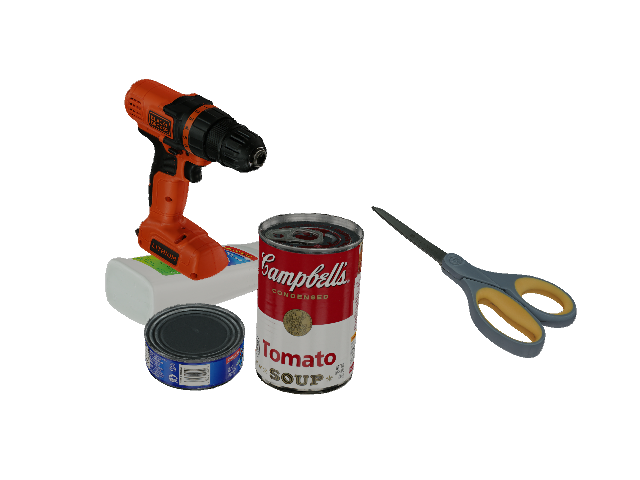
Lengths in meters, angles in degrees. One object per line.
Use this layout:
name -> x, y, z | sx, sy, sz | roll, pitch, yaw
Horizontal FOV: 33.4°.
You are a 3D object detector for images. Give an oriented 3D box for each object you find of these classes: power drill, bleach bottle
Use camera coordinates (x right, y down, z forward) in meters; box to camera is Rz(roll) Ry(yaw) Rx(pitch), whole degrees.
power drill -> -0.129, -0.057, 1.093 | 0.185, 0.188, 0.057 | 30, 38, 34
bleach bottle -> -0.141, 0.041, 1.354 | 0.250, 0.068, 0.103 | -15, 29, -43

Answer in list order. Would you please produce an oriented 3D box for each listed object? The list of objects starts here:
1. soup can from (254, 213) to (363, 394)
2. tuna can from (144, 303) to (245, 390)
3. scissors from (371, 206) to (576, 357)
soup can -> -0.009, 0.040, 0.698 | 0.068, 0.102, 0.068 | 3, 20, -1
tuna can -> -0.108, 0.091, 0.915 | 0.086, 0.034, 0.086 | 3, 30, -2
scissors -> 0.129, 0.022, 0.871 | 0.096, 0.016, 0.202 | -10, 41, -25
